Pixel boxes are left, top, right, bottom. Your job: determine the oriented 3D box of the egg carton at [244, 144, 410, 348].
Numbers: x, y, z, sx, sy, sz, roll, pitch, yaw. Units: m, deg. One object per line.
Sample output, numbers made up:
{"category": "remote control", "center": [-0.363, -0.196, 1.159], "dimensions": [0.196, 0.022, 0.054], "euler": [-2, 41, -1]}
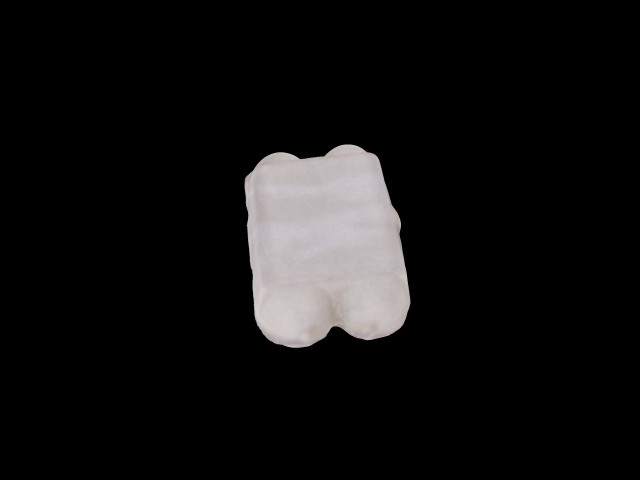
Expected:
{"category": "egg carton", "center": [0.004, 0.001, 0.400], "dimensions": [0.107, 0.069, 0.150], "euler": [-7, 58, -4]}
